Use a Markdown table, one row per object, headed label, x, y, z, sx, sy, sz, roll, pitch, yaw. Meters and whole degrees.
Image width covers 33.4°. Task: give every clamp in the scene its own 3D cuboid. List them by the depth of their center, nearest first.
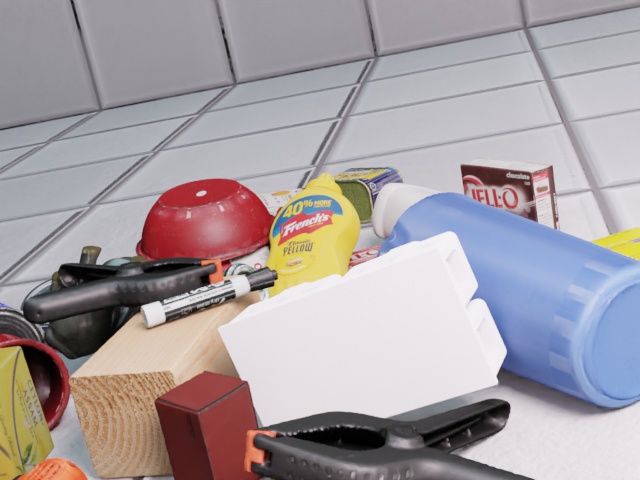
| label | x | y | z | sx | sy | sz | roll | pitch | yaw |
| --- | --- | --- | --- | --- | --- | --- | --- | --- | --- |
| clamp | 0.056 | 0.138 | 0.703 | 0.210 | 0.036 | 0.164 | 5 | 13 | -3 |
| clamp | -0.171 | 0.037 | 0.955 | 0.171 | 0.039 | 0.120 | -6 | 21 | -5 |

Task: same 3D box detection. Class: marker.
| label | x | y | z | sx | sy | sz | roll | pitch | yaw |
| --- | --- | --- | --- | --- | --- | --- | --- | --- | --- |
| marker | -0.091 | 0.047 | 0.901 | 0.121 | 0.020 | 0.020 | -18 | 17 | -21 |

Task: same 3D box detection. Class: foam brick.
| label | x | y | z | sx | sy | sz | roll | pitch | yaw |
| --- | --- | --- | --- | --- | --- | --- | --- | --- | --- |
| foam brick | -0.079 | 0.145 | 0.782 | 0.053 | 0.078 | 0.051 | 6 | 24 | 43 |

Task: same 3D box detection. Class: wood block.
| label | x | y | z | sx | sy | sz | roll | pitch | yaw |
| --- | --- | --- | --- | --- | --- | --- | --- | --- | --- |
| wood block | -0.118 | 0.109 | 0.907 | 0.091 | 0.090 | 0.206 | -7 | 16 | 17 |

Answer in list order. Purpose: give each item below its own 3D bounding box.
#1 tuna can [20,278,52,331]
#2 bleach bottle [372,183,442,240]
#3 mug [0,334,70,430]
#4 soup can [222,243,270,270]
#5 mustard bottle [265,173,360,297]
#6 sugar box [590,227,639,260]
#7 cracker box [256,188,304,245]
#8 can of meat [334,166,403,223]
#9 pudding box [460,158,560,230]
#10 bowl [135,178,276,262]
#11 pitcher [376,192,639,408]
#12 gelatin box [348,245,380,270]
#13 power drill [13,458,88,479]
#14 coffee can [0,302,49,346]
| label | x | y | z | sx | sy | sz | roll | pitch | yaw |
| --- | --- | --- | --- | --- | --- | --- | --- | --- | --- |
| tuna can | -0.287 | 0.078 | 1.181 | 0.086 | 0.034 | 0.086 | -9 | 40 | 7 |
| bleach bottle | 0.152 | -0.003 | 1.106 | 0.102 | 0.068 | 0.251 | 7 | 9 | -24 |
| mug | -0.290 | 0.122 | 0.959 | 0.093 | 0.117 | 0.082 | -54 | 26 | -15 |
| soup can | -0.098 | 0.046 | 1.143 | 0.102 | 0.068 | 0.069 | -19 | 18 | -24 |
| mustard bottle | -0.007 | 0.001 | 1.109 | 0.096 | 0.058 | 0.191 | -11 | 42 | 23 |
| sugar box | 0.291 | 0.036 | 0.929 | 0.093 | 0.048 | 0.176 | -16 | 16 | -14 |
| cracker box | -0.090 | -0.001 | 1.273 | 0.214 | 0.072 | 0.164 | -7 | 18 | 4 |
| can of meat | 0.050 | -0.062 | 1.419 | 0.102 | 0.057 | 0.083 | 2 | 19 | 38 |
| pudding box | 0.207 | -0.041 | 1.168 | 0.039 | 0.090 | 0.114 | -22 | 20 | -33 |
| bowl | -0.127 | -0.027 | 1.166 | 0.162 | 0.055 | 0.162 | -8 | 22 | 3 |
| pitcher | 0.172 | 0.047 | 0.861 | 0.149 | 0.145 | 0.243 | -38 | 28 | -18 |
| gelatin box | 0.045 | 0.033 | 1.146 | 0.089 | 0.030 | 0.073 | -14 | 16 | -7 |
| power drill | -0.274 | 0.214 | 0.727 | 0.188 | 0.057 | 0.184 | -1 | 24 | 25 |
| coffee can | -0.345 | 0.105 | 1.064 | 0.102 | 0.103 | 0.141 | -23 | 20 | -32 |
